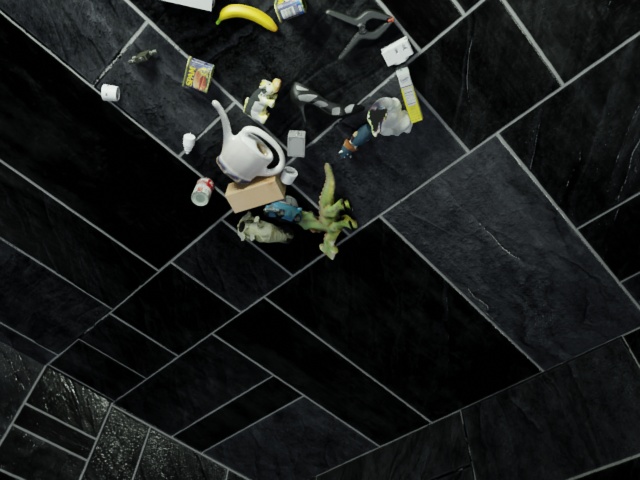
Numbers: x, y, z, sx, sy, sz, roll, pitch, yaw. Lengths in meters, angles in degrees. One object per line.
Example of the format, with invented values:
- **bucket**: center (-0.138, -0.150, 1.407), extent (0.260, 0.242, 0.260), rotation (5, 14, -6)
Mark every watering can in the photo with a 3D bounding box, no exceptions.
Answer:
- **watering can**: center (-0.291, -0.333, 1.851), extent (0.344, 0.106, 0.221), rotation (37, 120, -23)

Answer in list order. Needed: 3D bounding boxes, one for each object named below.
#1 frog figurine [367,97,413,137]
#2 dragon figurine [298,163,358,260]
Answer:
- **frog figurine**: center (0.249, -0.425, 1.780), extent (0.160, 0.124, 0.134), rotation (-12, 125, -34)
- **dragon figurine**: center (0.006, -0.102, 2.019), extent (0.241, 0.125, 0.403), rotation (-13, 116, 22)
